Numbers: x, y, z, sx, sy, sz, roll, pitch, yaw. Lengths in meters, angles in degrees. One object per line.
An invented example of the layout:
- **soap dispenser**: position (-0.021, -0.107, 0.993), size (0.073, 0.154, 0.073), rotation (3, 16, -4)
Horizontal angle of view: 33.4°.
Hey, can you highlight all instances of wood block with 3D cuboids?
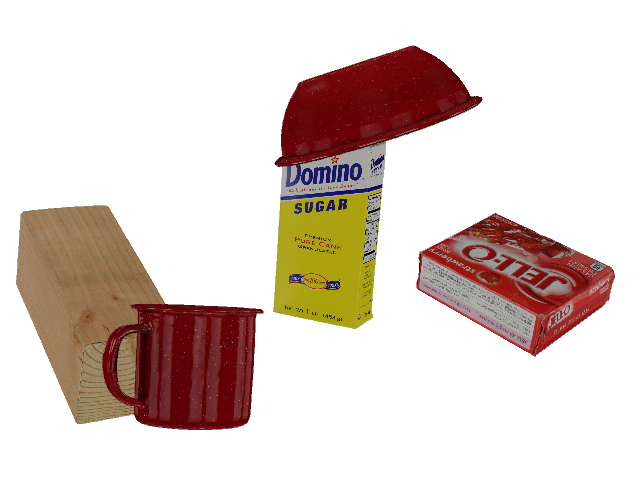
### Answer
- **wood block**: position (-0.210, 0.061, 0.989), size (0.090, 0.091, 0.206), rotation (-6, 36, -30)

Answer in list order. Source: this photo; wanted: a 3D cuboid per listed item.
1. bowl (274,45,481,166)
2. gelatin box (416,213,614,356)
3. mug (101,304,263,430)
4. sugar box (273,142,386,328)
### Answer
- **bowl**: position (0.035, -0.105, 0.794), size (0.162, 0.055, 0.162), rotation (-18, 9, 3)
- **gelatin box**: position (0.113, 0.022, 0.622), size (0.073, 0.030, 0.089), rotation (-25, 41, -38)
- **mug**: position (-0.097, 0.086, 0.738), size (0.117, 0.081, 0.093), rotation (5, -3, -42)
- **sugar box**: position (0.007, -0.011, 1.019), size (0.093, 0.176, 0.048), rotation (9, 16, 24)
